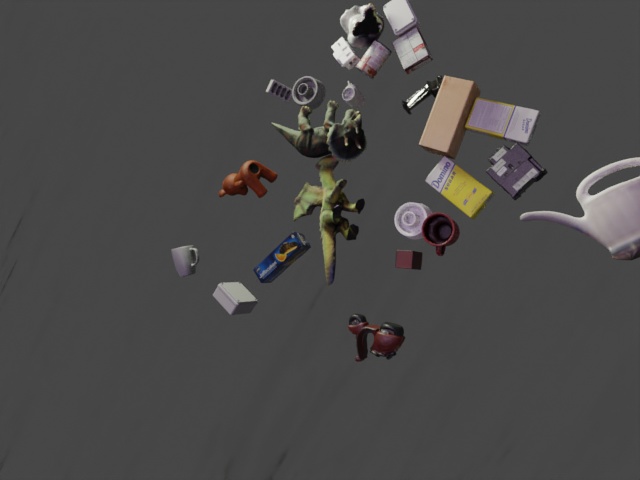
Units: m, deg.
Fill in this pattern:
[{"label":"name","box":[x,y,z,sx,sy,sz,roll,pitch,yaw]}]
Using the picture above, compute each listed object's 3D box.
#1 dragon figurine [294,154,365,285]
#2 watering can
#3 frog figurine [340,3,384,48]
[{"label":"dragon figurine","box":[0.005,-0.083,1.644,0.244,0.121,0.411,15,88,48]},{"label":"watering can","box":[0.685,-0.052,1.230,0.344,0.103,0.227,-29,70,22]},{"label":"frog figurine","box":[0.130,-0.688,1.662,0.161,0.122,0.136,-140,63,-64]}]
